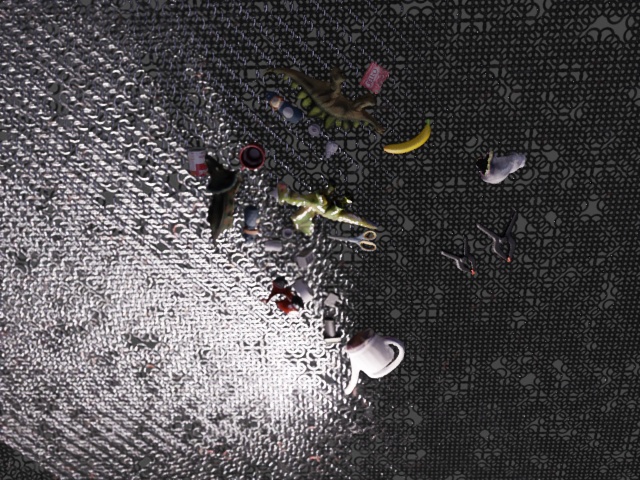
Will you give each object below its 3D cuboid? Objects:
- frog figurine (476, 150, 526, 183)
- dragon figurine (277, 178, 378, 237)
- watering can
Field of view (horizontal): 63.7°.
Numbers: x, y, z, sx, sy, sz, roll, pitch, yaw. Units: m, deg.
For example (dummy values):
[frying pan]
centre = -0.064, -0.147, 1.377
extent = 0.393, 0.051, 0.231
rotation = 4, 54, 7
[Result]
[frog figurine]
centre = 0.674, -0.265, 1.890
extent = 0.159, 0.125, 0.134
rotation = 7, 145, -11
[dragon figurine]
centre = 0.006, -0.100, 1.984
extent = 0.406, 0.125, 0.239
rotation = 38, 126, -24
[watering can]
centre = 0.190, 0.508, 2.185
extent = 0.345, 0.106, 0.222
rotation = -38, 104, 15
